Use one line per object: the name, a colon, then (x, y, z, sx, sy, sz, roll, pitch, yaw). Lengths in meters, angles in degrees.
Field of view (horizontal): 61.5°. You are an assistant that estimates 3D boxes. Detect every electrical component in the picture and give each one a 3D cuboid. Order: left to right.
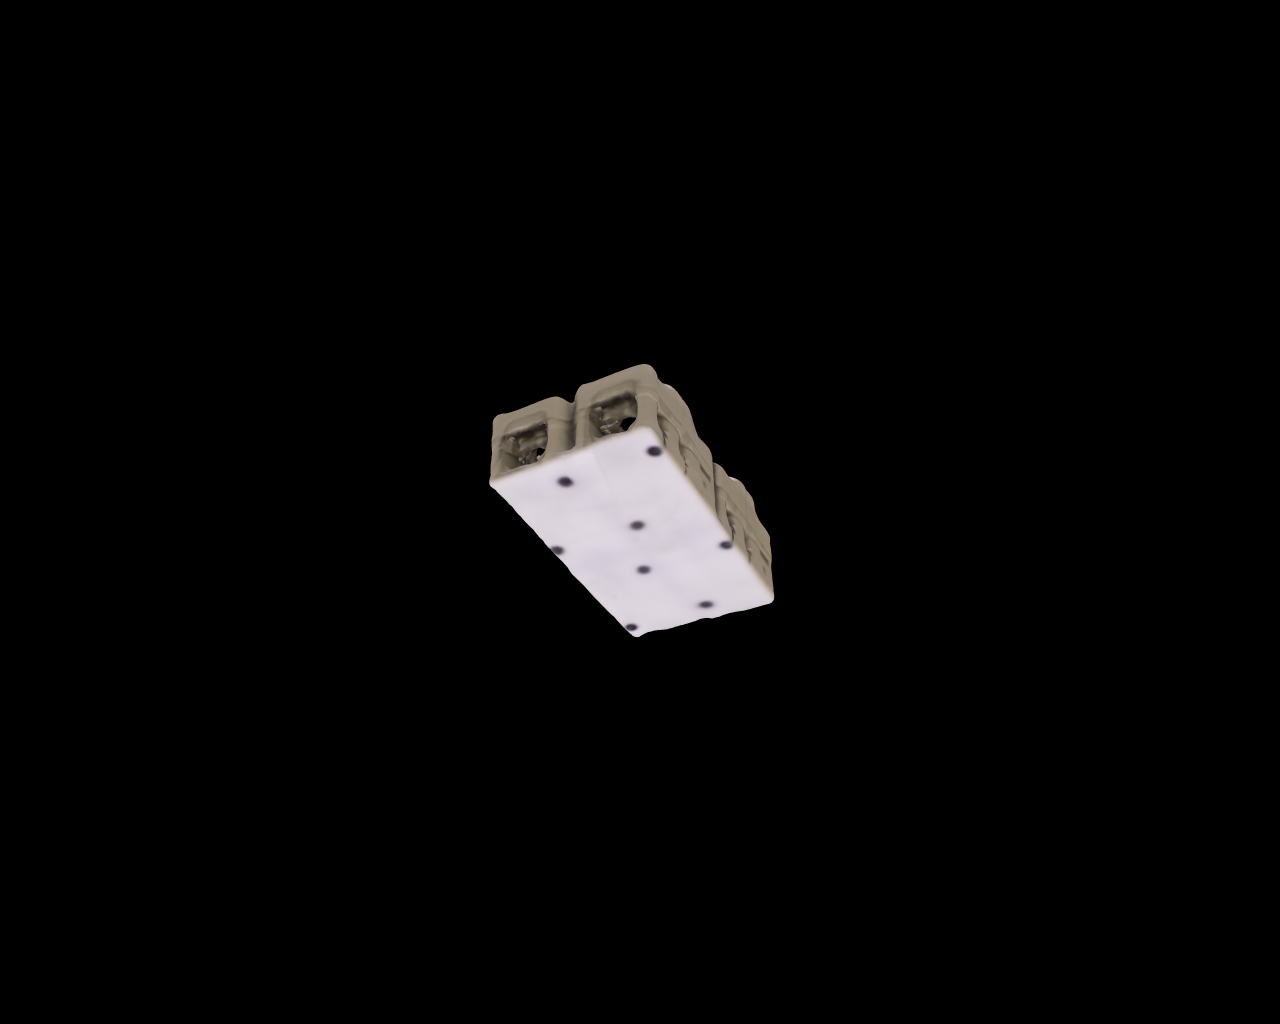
electrical component: (0.001, -0.003, 0.650, 0.105, 0.060, 0.186, -17, -41, 21)
